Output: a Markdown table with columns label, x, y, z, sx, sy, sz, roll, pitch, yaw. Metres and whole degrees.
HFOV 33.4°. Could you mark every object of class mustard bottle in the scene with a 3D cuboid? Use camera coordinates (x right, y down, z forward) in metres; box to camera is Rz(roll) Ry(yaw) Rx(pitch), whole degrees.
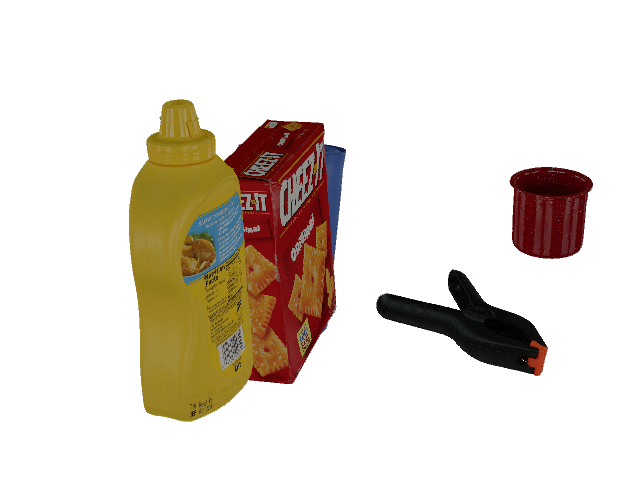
| label | x | y | z | sx | sy | sz | roll | pitch | yaw |
| --- | --- | --- | --- | --- | --- | --- | --- | --- | --- |
| mustard bottle | -0.081 | 0.008 | 0.662 | 0.058 | 0.192 | 0.096 | 8 | 23 | 23 |

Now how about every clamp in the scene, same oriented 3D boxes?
| label | x | y | z | sx | sy | sz | roll | pitch | yaw |
| --- | --- | --- | --- | --- | --- | --- | --- | --- | --- |
| clamp | 0.153 | 0.076 | 1.039 | 0.172 | 0.039 | 0.120 | 26 | 38 | 32 |

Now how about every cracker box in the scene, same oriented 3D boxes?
| label | x | y | z | sx | sy | sz | roll | pitch | yaw |
| --- | --- | --- | --- | --- | --- | --- | --- | --- | --- |
| cracker box | -0.040 | 0.008 | 1.052 | 0.072 | 0.214 | 0.164 | 4 | 26 | 17 |

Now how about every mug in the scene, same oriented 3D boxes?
| label | x | y | z | sx | sy | sz | roll | pitch | yaw |
| --- | --- | --- | --- | --- | --- | --- | --- | --- | --- |
| mug | 0.273 | -0.035 | 1.241 | 0.093 | 0.081 | 0.117 | 21 | 33 | 40 |

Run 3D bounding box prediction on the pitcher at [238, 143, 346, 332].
| label | x | y | z | sx | sy | sz | roll | pitch | yaw |
| --- | --- | --- | --- | --- | --- | --- | --- | --- | --- |
| pitcher | -0.039 | -0.001 | 1.330 | 0.145 | 0.243 | 0.148 | 11 | 14 | 39 |
